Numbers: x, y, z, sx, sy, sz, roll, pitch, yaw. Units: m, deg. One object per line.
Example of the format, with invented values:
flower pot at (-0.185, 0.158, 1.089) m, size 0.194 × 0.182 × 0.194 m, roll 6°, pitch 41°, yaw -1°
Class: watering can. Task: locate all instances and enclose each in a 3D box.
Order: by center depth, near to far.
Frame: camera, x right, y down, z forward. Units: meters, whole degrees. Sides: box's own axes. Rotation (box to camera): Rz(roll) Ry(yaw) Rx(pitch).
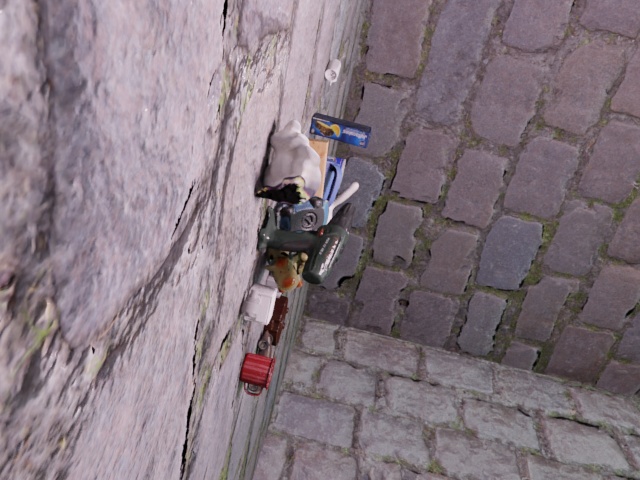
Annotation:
watering can at (0.006, -0.092, 1.818) m, size 0.345 × 0.103 × 0.227 m, roll -44°, pitch -166°, yaw 10°

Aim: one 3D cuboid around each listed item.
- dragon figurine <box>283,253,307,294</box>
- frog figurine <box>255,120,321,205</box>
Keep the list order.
dragon figurine at (-0.095, 0.121, 2.050) m, size 0.247 × 0.122 × 0.401 m, roll -46°, pitch 170°, yaw -47°
frog figurine at (-0.059, -0.158, 1.061) m, size 0.135 × 0.122 × 0.163 m, roll -30°, pitch -134°, yaw 46°
